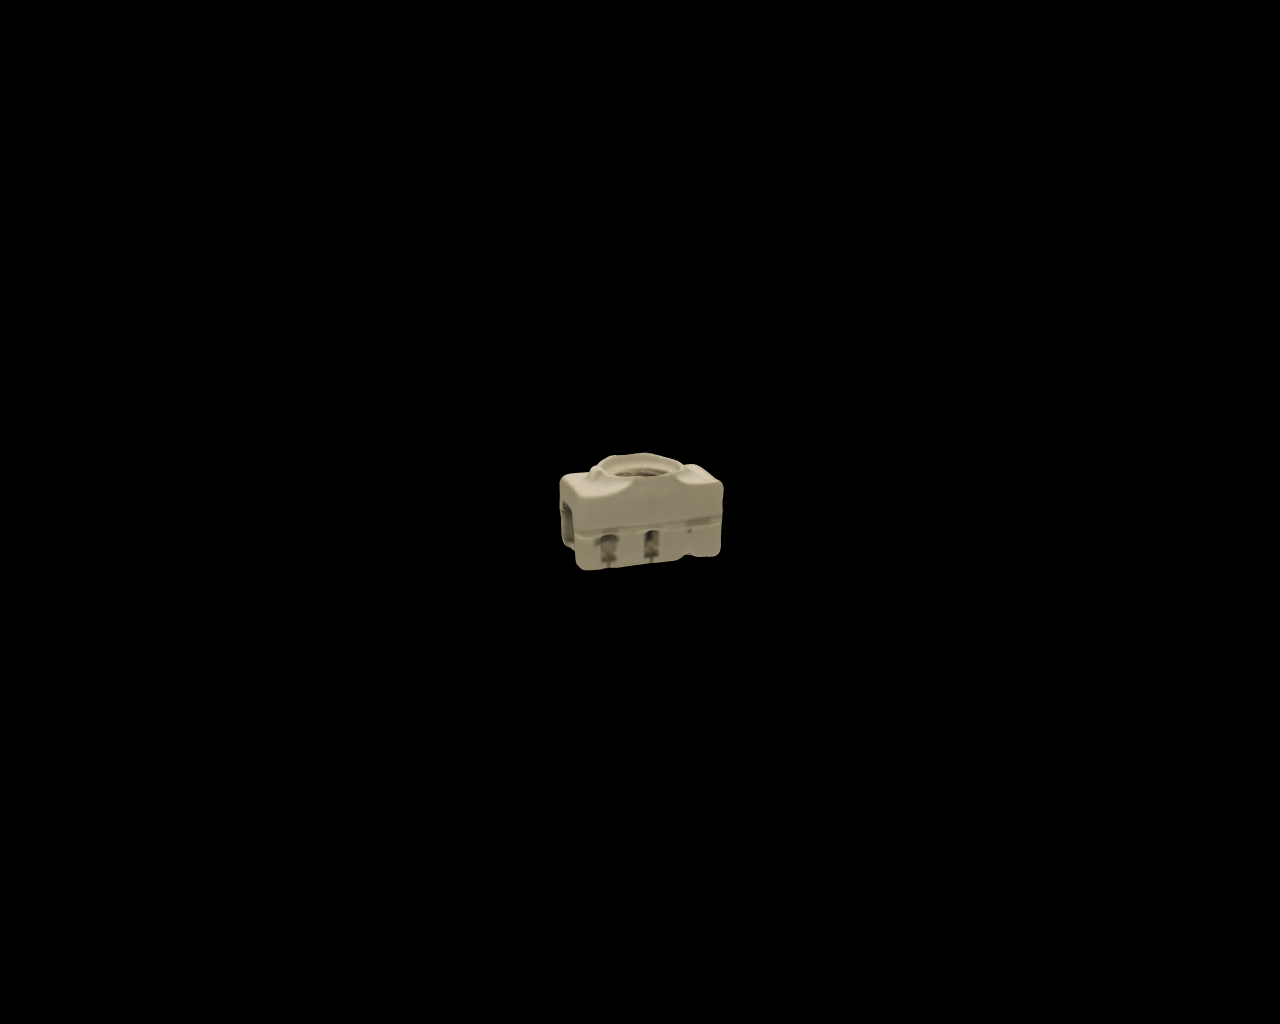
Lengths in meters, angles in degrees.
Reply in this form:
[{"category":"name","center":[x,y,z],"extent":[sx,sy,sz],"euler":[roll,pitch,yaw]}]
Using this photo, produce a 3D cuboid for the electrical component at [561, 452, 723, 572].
[{"category":"electrical component","center":[0.001,-0.003,0.650],"extent":[0.089,0.055,0.050],"euler":[-6,20,-16]}]
